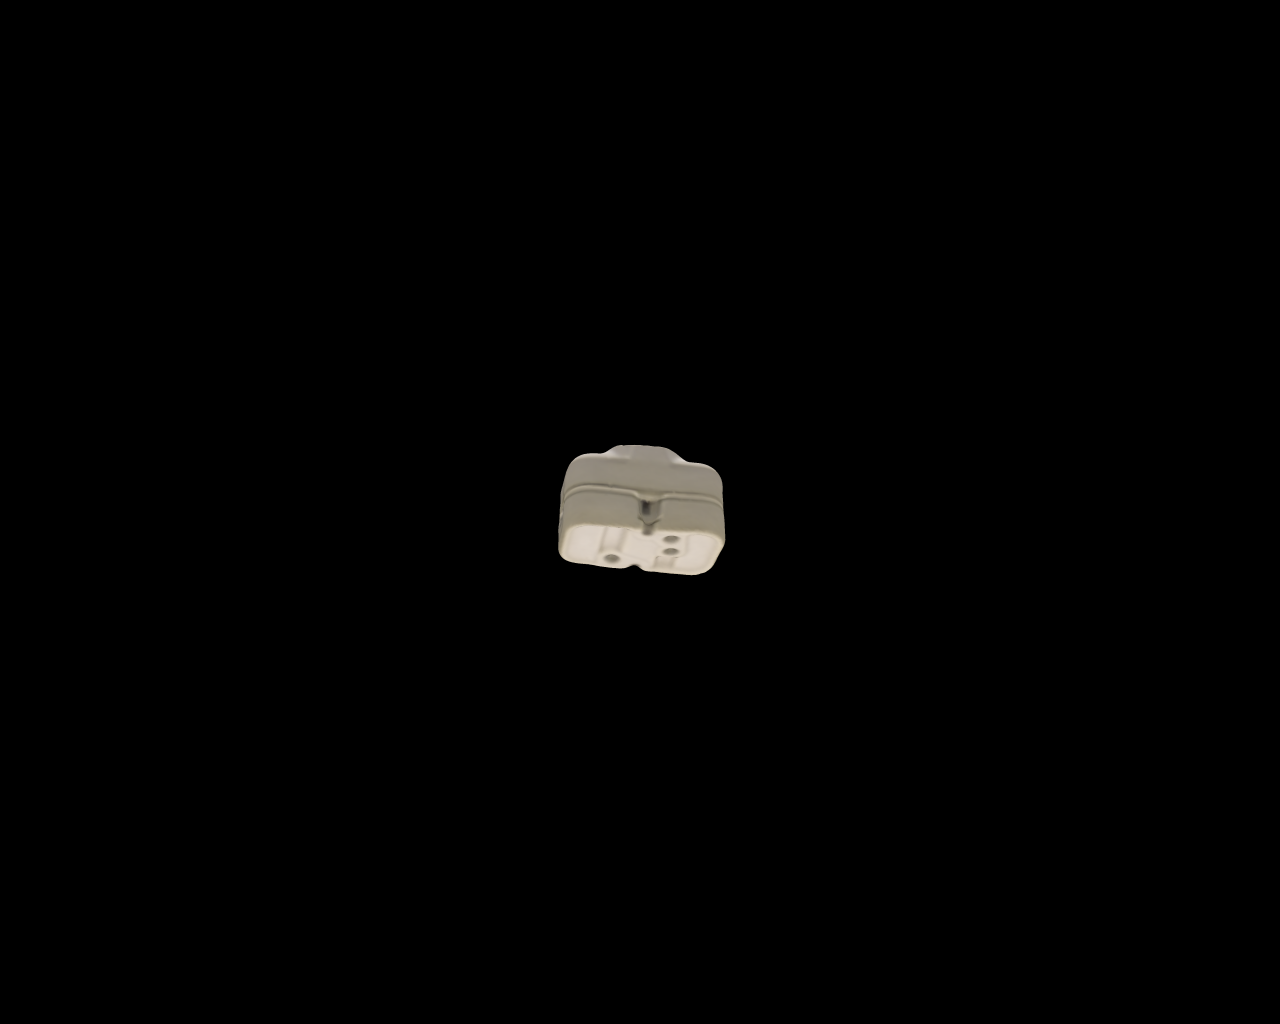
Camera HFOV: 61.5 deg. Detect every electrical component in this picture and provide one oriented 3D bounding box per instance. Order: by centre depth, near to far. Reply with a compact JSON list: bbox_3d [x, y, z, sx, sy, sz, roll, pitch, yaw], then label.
[{"bbox_3d":[0.001,-0.003,0.650,0.095,0.059,0.053,6,-32,-9],"label":"electrical component"}]
